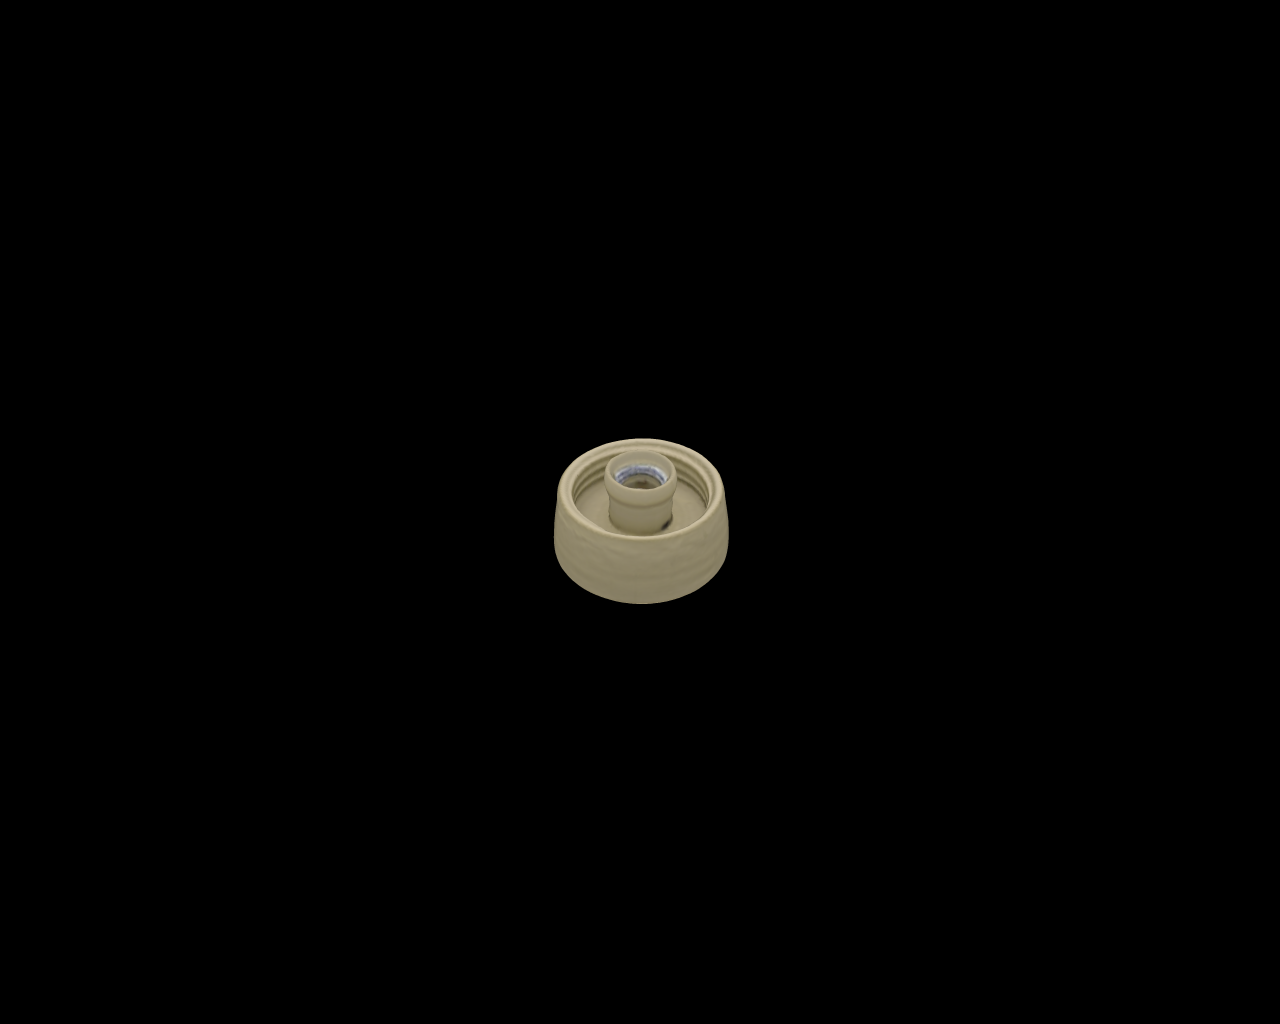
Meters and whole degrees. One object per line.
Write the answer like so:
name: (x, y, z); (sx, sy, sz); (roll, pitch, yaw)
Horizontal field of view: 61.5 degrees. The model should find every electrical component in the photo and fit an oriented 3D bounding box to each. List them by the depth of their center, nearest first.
electrical component: (0.001, -0.003, 0.650); (0.108, 0.060, 0.108); (0, 40, 0)
